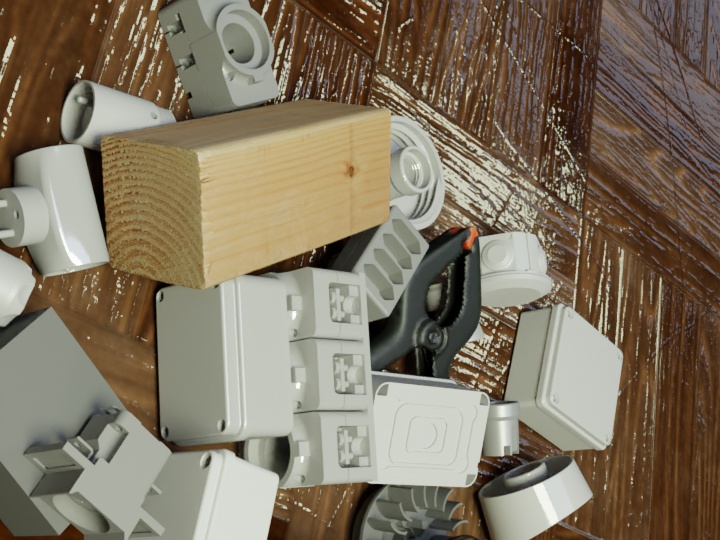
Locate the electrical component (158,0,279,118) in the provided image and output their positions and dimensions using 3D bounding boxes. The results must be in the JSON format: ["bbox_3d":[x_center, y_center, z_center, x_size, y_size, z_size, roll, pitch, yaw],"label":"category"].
[{"bbox_3d":[-0.103,-0.163,0.803,0.050,0.056,0.089,-24,97,-46],"label":"electrical component"}]

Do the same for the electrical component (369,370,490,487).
[{"bbox_3d":[0.035,0.121,0.824,0.113,0.057,0.078,10,90,-34],"label":"electrical component"}]

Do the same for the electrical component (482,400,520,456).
[{"bbox_3d":[0.125,0.143,0.972,0.040,0.040,0.046,-1,86,-46],"label":"electrical component"}]

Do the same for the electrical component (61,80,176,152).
[{"bbox_3d":[-0.158,-0.098,0.738,0.081,0.043,0.043,14,70,-43],"label":"electrical component"}]

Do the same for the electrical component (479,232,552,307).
[{"bbox_3d":[0.133,0.001,0.987,0.080,0.080,0.051,15,64,-43],"label":"electrical component"}]

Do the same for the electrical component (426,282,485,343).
[{"bbox_3d":[0.083,0.038,0.950,0.045,0.045,0.055,-9,86,-47],"label":"electrical component"}]

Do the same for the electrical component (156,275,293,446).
[{"bbox_3d":[-0.095,0.062,0.738,0.057,0.078,0.113,8,74,-48],"label":"electrical component"}]

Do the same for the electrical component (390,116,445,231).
[{"bbox_3d":[0.027,-0.079,0.911,0.108,0.060,0.108,14,70,-43],"label":"electrical component"}]

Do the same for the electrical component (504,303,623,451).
[{"bbox_3d":[0.199,0.106,1.043,0.109,0.056,0.108,37,56,-34],"label":"electrical component"}]

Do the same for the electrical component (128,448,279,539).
[{"bbox_3d":[-0.114,0.171,0.667,0.056,0.109,0.108,32,58,-39],"label":"electrical component"}]

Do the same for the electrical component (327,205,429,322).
[{"bbox_3d":[0.000,0.000,0.852,0.047,0.076,0.083,49,49,-21],"label":"electrical component"}]

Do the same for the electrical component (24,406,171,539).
[{"bbox_3d":[-0.146,0.117,0.620,0.081,0.042,0.063,50,46,-26],"label":"electrical component"}]

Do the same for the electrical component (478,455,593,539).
[{"bbox_3d":[0.154,0.205,0.946,0.099,0.099,0.064,-22,89,-46],"label":"electrical component"}]

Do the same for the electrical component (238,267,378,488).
[{"bbox_3d":[-0.044,0.080,0.775,0.062,0.089,0.150,8,74,-45],"label":"electrical component"}]

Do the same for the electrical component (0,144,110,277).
[{"bbox_3d":[-0.203,-0.035,0.675,0.079,0.044,0.077,-13,89,-47],"label":"electrical component"}]

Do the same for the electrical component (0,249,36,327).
[{"bbox_3d":[-0.229,0.004,0.639,0.062,0.043,0.043,33,58,-34],"label":"electrical component"}]
